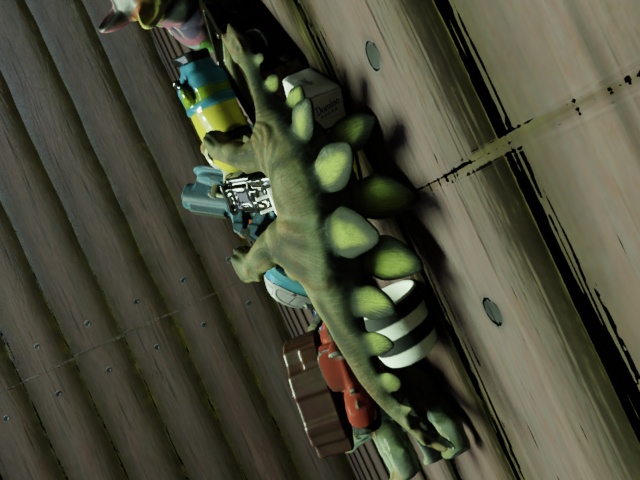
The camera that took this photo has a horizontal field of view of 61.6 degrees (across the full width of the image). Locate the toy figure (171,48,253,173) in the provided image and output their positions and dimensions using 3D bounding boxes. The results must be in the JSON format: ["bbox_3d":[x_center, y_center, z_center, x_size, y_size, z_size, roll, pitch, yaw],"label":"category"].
[{"bbox_3d":[-0.151,-0.182,0.772,0.089,0.082,0.180,-144,33,-74],"label":"toy figure"}]

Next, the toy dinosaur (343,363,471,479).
[{"bbox_3d":[0.109,0.234,0.768,0.192,0.131,0.404,60,161,24],"label":"toy dinosaur"}]

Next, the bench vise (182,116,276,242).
[{"bbox_3d":[-0.150,-0.125,1.039,0.128,0.224,0.240,33,-115,-68],"label":"bench vise"}]

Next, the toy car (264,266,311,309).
[{"bbox_3d":[-0.042,0.069,0.951,0.103,0.161,0.109,-61,32,16],"label":"toy car"}]

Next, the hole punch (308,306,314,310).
[{"bbox_3d":[-0.027,0.094,1.188,0.116,0.092,0.142,30,155,14],"label":"hole punch"}]

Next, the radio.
[{"bbox_3d":[-0.088,-0.239,0.744,0.230,0.073,0.131,58,168,31],"label":"radio"}]

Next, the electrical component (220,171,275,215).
[{"bbox_3d":[-0.064,-0.089,0.798,0.134,0.115,0.058,-3,122,32],"label":"electrical component"}]

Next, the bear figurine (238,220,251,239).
[{"bbox_3d":[-0.071,0.022,1.107,0.120,0.132,0.196,2,-118,-61],"label":"bear figurine"}]

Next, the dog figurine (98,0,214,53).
[{"bbox_3d":[-0.221,-0.333,0.783,0.191,0.109,0.219,78,-154,-44],"label":"dog figurine"}]

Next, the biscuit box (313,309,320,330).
[{"bbox_3d":[0.055,0.221,1.097,0.203,0.059,0.062,61,168,22],"label":"biscuit box"}]

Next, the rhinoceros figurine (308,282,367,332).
[{"bbox_3d":[0.036,0.117,0.851,0.073,0.112,0.190,16,130,19],"label":"rhinoceros figurine"}]

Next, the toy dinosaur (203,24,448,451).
[{"bbox_3d":[0.000,-0.007,0.556,0.199,0.105,0.471,-19,92,46],"label":"toy dinosaur"}]

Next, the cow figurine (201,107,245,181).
[{"bbox_3d":[-0.148,-0.146,0.904,0.127,0.085,0.195,48,-157,-69],"label":"cow figurine"}]

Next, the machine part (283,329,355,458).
[{"bbox_3d":[-0.003,0.213,0.757,0.179,0.056,0.179,-67,-42,-90],"label":"machine part"}]

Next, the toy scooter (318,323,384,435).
[{"bbox_3d":[0.035,0.139,0.679,0.184,0.075,0.135,-97,-15,-48],"label":"toy scooter"}]
